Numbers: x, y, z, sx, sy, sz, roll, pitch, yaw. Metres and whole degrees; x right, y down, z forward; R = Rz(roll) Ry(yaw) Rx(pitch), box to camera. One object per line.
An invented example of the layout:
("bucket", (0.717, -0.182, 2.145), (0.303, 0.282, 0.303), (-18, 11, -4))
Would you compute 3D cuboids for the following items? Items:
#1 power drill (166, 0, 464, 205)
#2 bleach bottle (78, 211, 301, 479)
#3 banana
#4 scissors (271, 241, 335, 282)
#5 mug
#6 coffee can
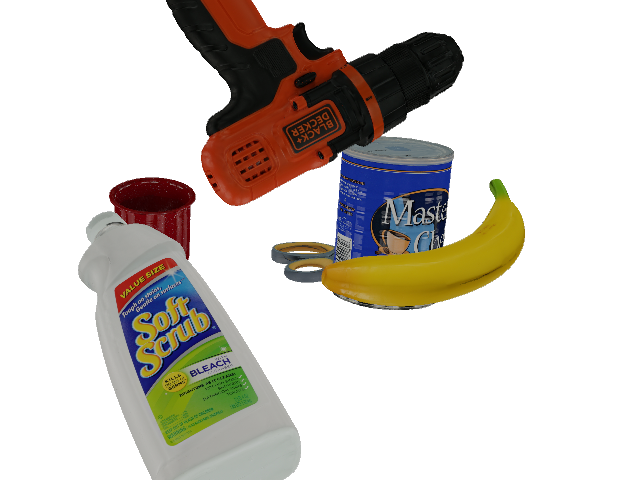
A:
("power drill", (-0.020, -0.139, 0.661), (0.184, 0.187, 0.057), (-30, 6, -15))
("bleach bottle", (-0.113, 0.071, 0.742), (0.102, 0.068, 0.251), (-23, 51, -18))
("banana", (0.090, 0.012, 0.773), (0.197, 0.037, 0.070), (-25, 48, -38))
("scissors", (0.044, 0.024, 1.178), (0.202, 0.016, 0.096), (2, 24, 4))
("mug", (-0.191, -0.019, 1.180), (0.093, 0.081, 0.117), (-15, 33, -33))
("coffee can", (0.065, -0.018, 0.985), (0.103, 0.140, 0.103), (4, 15, -1))
